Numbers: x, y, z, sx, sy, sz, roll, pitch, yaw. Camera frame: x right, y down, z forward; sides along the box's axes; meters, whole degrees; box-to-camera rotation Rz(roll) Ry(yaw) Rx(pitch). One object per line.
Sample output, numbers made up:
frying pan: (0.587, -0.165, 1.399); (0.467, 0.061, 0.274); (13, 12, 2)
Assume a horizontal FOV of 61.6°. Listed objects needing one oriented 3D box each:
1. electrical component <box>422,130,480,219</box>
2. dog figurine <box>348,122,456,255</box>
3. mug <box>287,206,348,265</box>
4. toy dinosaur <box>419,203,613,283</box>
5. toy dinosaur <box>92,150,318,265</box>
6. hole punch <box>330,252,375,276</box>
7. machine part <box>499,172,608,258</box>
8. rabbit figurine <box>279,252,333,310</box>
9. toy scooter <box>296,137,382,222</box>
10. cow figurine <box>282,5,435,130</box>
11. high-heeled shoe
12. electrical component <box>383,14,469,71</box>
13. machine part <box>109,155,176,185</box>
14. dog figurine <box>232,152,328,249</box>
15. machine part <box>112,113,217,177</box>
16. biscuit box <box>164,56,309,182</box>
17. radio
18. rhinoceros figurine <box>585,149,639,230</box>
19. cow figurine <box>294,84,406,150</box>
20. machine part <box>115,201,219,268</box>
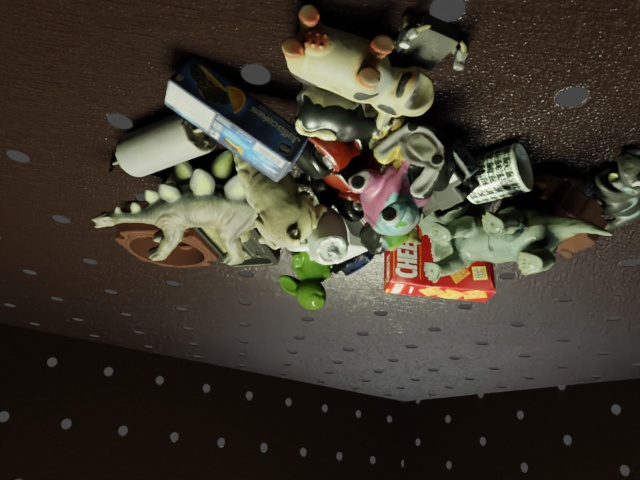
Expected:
electrical component: (0.188, -0.107, 0.869); (0.115, 0.058, 0.134); (52, 148, -7)
dog figurine: (0.132, -0.063, 0.841); (0.109, 0.191, 0.219); (44, 180, 22)
mug: (-0.002, -0.003, 0.878); (0.110, 0.080, 0.107); (-4, -160, -11)
toy dinosaur: (0.312, -0.008, 0.912); (0.192, 0.131, 0.405); (-23, -164, -40)
toy dinosaur: (-0.163, -0.058, 0.979); (0.471, 0.105, 0.198); (-3, 129, -18)
hole punch: (0.080, 0.015, 1.168); (0.092, 0.116, 0.142); (8, 157, -28)
machine part: (0.405, -0.043, 0.948); (0.179, 0.056, 0.179); (34, 164, 11)
rabbit figurine: (-0.029, 0.084, 1.263); (0.121, 0.170, 0.159); (22, 150, -32)
toy scooter: (0.047, -0.129, 0.865); (0.183, 0.135, 0.075); (48, 166, -33)
cow figurine: (0.052, -0.207, 0.682); (0.195, 0.085, 0.127); (21, 175, 0)
high-heeled shoe: (0.087, -0.076, 0.989); (0.248, 0.145, 0.086); (4, 180, -36)
electrical component: (0.134, -0.241, 0.664); (0.102, 0.045, 0.078); (17, 152, -26)
machine part: (-0.318, -0.132, 1.003); (0.139, 0.039, 0.084); (11, 164, -18)
dog figurine: (-0.084, -0.095, 0.833); (0.121, 0.172, 0.190); (-33, 124, -8)
machine part: (-0.253, -0.159, 0.883); (0.243, 0.079, 0.079); (-13, 150, 32)
biscuit box: (-0.117, -0.169, 0.762); (0.202, 0.063, 0.059); (34, 149, -6)
radio: (-0.174, -0.014, 1.190); (0.131, 0.073, 0.229); (-1, 155, 14)
rhinoceros figurine: (0.516, -0.081, 0.913); (0.112, 0.073, 0.190); (-8, 153, 28)
cow figurine: (0.047, -0.174, 0.768); (0.167, 0.098, 0.068); (11, 148, -13)
machine part: (-0.341, -0.008, 1.223); (0.202, 0.087, 0.200); (0, 156, 13)
